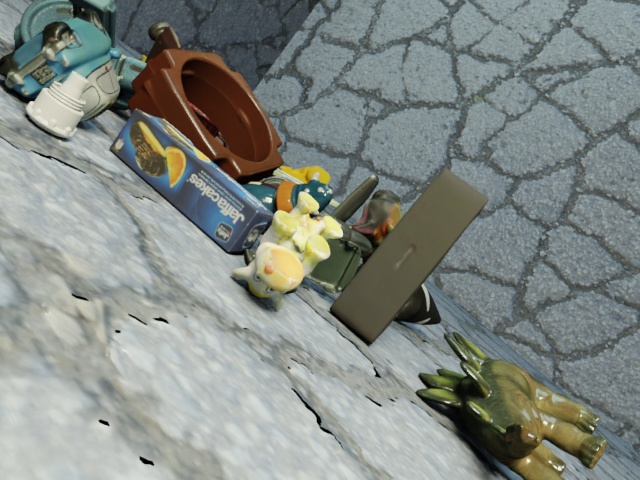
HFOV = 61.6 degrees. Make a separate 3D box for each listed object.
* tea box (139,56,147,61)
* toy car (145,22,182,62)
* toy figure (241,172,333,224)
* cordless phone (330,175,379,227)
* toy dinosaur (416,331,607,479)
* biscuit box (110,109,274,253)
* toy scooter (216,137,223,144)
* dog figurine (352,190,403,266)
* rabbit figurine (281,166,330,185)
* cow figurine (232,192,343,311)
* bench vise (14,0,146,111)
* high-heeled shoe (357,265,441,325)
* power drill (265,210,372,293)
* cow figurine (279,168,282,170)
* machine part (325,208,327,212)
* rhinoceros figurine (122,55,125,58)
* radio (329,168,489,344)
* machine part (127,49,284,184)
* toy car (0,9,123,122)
[{"bbox_3d":[-0.306,-0.278,1.072,0.068,0.098,0.169,40,9,26],"label":"tea box"},{"bbox_3d":[-0.269,-0.272,0.893,0.053,0.202,0.089,-16,77,-42],"label":"toy car"},{"bbox_3d":[-0.055,-0.046,0.662,0.155,0.064,0.058,-3,1,17],"label":"toy figure"},{"bbox_3d":[0.041,-0.047,0.967,0.089,0.184,0.146,44,7,9],"label":"cordless phone"},{"bbox_3d":[0.227,0.196,0.660,0.199,0.105,0.471,37,1,22],"label":"toy dinosaur"},{"bbox_3d":[-0.149,-0.068,0.628,0.203,0.063,0.059,39,9,13],"label":"biscuit box"},{"bbox_3d":[-0.223,-0.194,1.045,0.135,0.075,0.184,40,10,17],"label":"toy scooter"},{"bbox_3d":[0.115,0.011,0.976,0.109,0.191,0.219,8,-1,15],"label":"dog figurine"},{"bbox_3d":[-0.079,-0.142,1.285,0.173,0.121,0.162,22,8,-15],"label":"rabbit figurine"},{"bbox_3d":[-0.042,0.019,0.552,0.068,0.098,0.167,43,25,-3],"label":"cow figurine"},{"bbox_3d":[-0.308,-0.270,0.740,0.223,0.129,0.240,29,-24,-13],"label":"bench vise"},{"bbox_3d":[0.138,0.106,0.892,0.248,0.086,0.145,29,11,-22],"label":"high-heeled shoe"},{"bbox_3d":[-0.002,-0.002,0.777,0.232,0.086,0.207,24,17,-16],"label":"power drill"},{"bbox_3d":[-0.138,-0.149,1.138,0.127,0.085,0.195,37,10,-24],"label":"cow figurine"},{"bbox_3d":[-0.040,-0.057,1.063,0.079,0.079,0.243,39,8,10],"label":"machine part"},{"bbox_3d":[-0.409,-0.358,1.173,0.112,0.073,0.190,37,6,-17],"label":"rhinoceros figurine"},{"bbox_3d":[0.117,0.025,0.706,0.073,0.229,0.131,41,3,13],"label":"radio"},{"bbox_3d":[-0.157,-0.163,0.768,0.201,0.087,0.201,57,27,-1],"label":"machine part"},{"bbox_3d":[-0.280,-0.189,0.612,0.102,0.109,0.162,54,7,-28],"label":"toy car"}]
